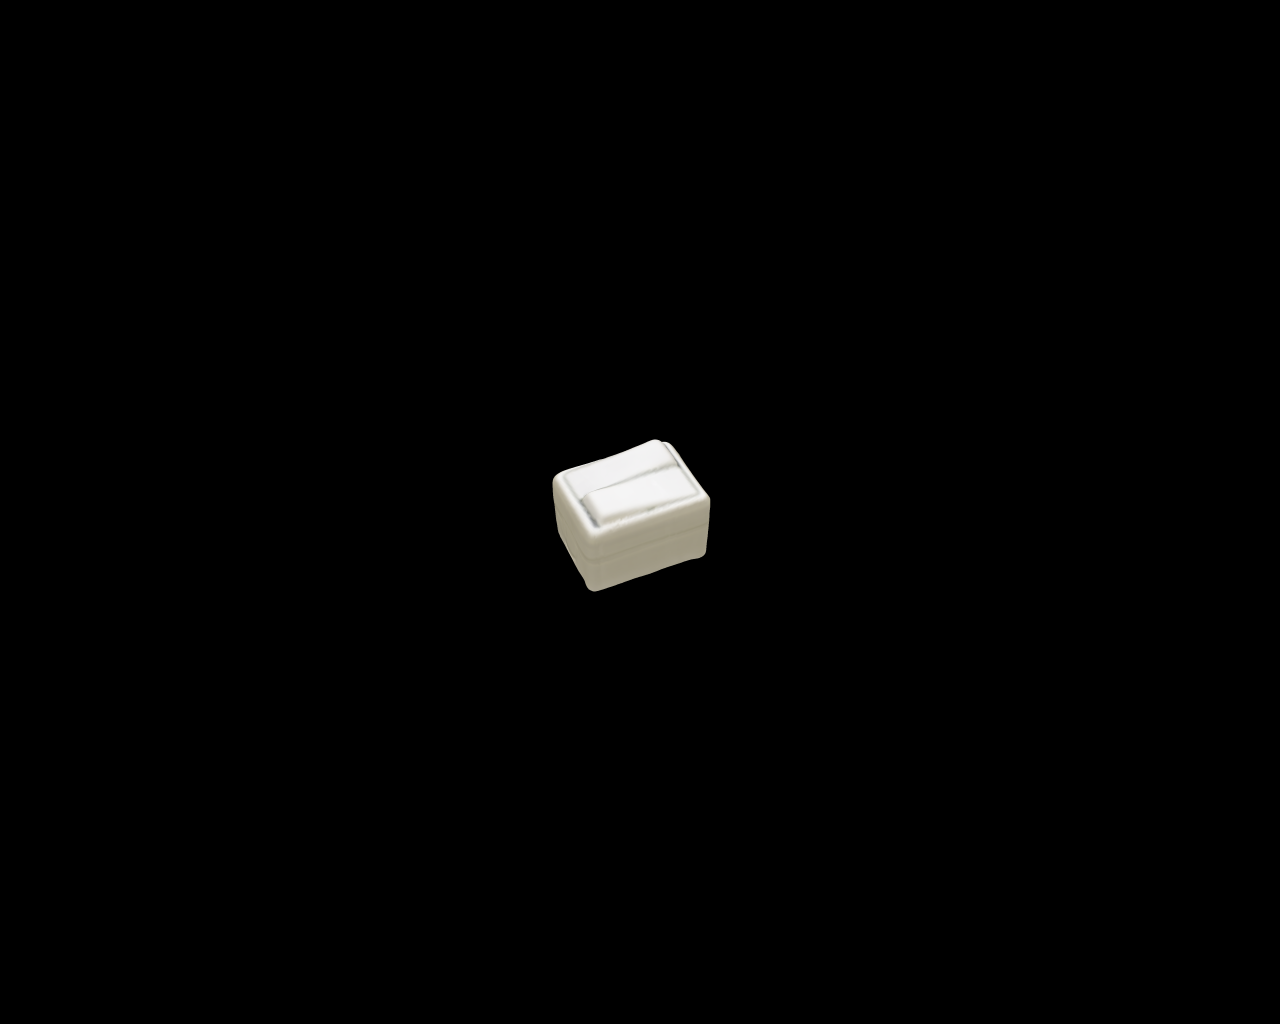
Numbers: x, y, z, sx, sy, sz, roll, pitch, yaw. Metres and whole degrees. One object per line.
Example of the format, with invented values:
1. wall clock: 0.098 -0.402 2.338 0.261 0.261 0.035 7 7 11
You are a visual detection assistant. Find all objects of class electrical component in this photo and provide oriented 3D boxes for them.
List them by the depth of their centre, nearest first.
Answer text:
1. electrical component: 0.001 -0.003 0.650 0.096 0.061 0.062 -17 48 -16
